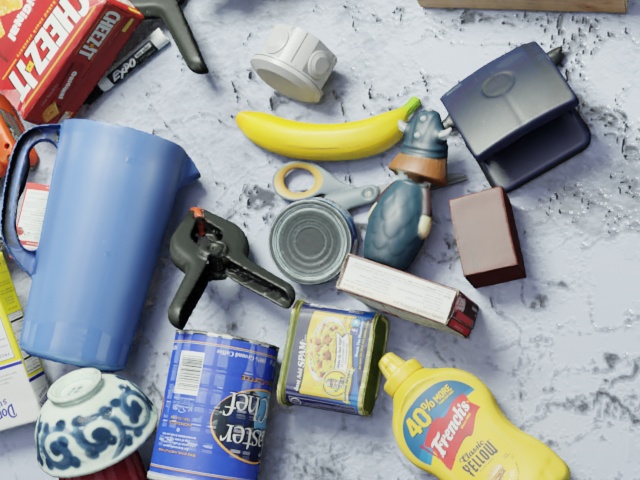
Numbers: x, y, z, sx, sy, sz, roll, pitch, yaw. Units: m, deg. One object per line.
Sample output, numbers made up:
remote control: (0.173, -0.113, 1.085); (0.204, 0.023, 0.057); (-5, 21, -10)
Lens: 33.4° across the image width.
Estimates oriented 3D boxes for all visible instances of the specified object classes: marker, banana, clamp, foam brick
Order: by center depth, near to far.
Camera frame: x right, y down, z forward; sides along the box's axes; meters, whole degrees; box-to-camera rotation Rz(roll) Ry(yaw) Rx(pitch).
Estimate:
foam brick: (0.155, -0.002, 0.988); (0.053, 0.051, 0.078); (-13, 72, 16)
clamp: (-0.092, 0.023, 1.042); (0.120, 0.039, 0.171); (0, 38, -11)
banana: (0.002, -0.108, 1.077); (0.198, 0.037, 0.069); (-1, 39, 16)
clamp: (-0.153, -0.281, 1.172); (0.210, 0.036, 0.164); (31, 74, 28)
marker: (-0.219, -0.191, 1.184); (0.121, 0.020, 0.020); (-37, 68, 7)

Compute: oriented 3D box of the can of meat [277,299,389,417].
can of meat: (0.013, 0.112, 1.005); (0.084, 0.057, 0.102); (7, 79, 19)

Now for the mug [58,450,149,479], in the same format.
mug: (-0.208, 0.256, 1.035); (0.117, 0.093, 0.081); (-50, 54, 41)

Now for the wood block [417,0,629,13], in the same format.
wood block: (0.193, -0.280, 1.027); (0.206, 0.090, 0.091); (7, 77, 21)

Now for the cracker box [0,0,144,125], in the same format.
cracker box: (-0.316, -0.252, 1.182); (0.164, 0.072, 0.214); (-51, 62, 16)

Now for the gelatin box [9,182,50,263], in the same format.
gelatin box: (-0.290, -0.014, 1.158); (0.073, 0.030, 0.089); (7, 79, 19)

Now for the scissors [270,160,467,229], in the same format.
scissors: (0.036, -0.059, 1.062); (0.202, 0.016, 0.096); (-25, 73, 12)

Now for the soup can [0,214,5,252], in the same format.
soup can: (-0.388, 0.013, 1.153); (0.068, 0.068, 0.102); (46, 105, 23)

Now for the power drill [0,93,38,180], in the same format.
power drill: (-0.425, -0.090, 1.210); (0.188, 0.057, 0.184); (-36, 71, 10)

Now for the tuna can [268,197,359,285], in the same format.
tuna can: (-0.007, 0.001, 1.040); (0.086, 0.033, 0.086); (1, 93, 13)

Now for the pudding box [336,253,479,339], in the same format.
pudding box: (0.082, 0.052, 0.978); (0.114, 0.090, 0.039); (16, 82, 22)

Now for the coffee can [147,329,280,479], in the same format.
coffee can: (-0.099, 0.163, 1.006); (0.103, 0.102, 0.140); (5, 78, 20)

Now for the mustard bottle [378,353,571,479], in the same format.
mustard bottle: (0.122, 0.172, 0.951); (0.096, 0.058, 0.192); (-47, 66, 3)

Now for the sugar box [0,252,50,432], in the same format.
sugar box: (-0.347, 0.110, 1.104); (0.093, 0.048, 0.176); (-16, 97, 14)

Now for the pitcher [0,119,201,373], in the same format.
pitcher: (-0.233, 0.004, 1.078); (0.149, 0.144, 0.243); (9, 82, 31)
